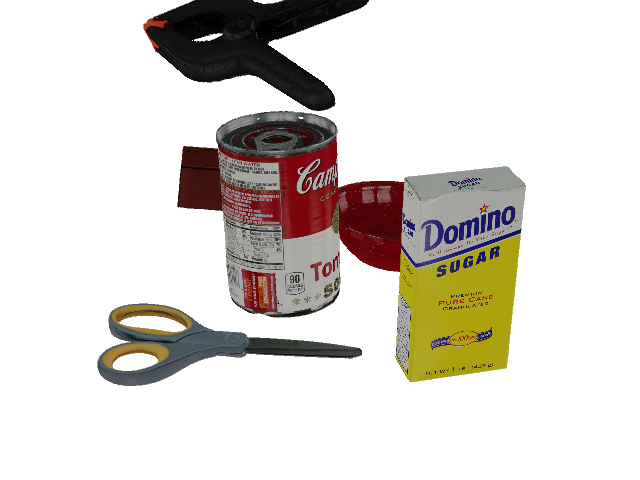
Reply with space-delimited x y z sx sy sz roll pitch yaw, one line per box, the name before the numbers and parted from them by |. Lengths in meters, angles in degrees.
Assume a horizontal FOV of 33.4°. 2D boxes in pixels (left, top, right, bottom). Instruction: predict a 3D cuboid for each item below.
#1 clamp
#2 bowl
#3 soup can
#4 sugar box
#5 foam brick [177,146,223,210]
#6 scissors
clamp | -0.046 -0.158 0.801 0.172 0.120 0.039 15 -35 21
bowl | 0.082 -0.010 1.150 0.162 0.055 0.162 4 25 -2
soup can | -0.023 -0.015 0.612 0.068 0.102 0.068 -2 25 1
sugar box | 0.115 0.030 0.889 0.093 0.176 0.048 -7 31 -13
foam brick | -0.115 -0.067 1.167 0.078 0.051 0.053 4 29 -7
scissors | -0.079 0.088 0.800 0.202 0.016 0.096 12 37 21
